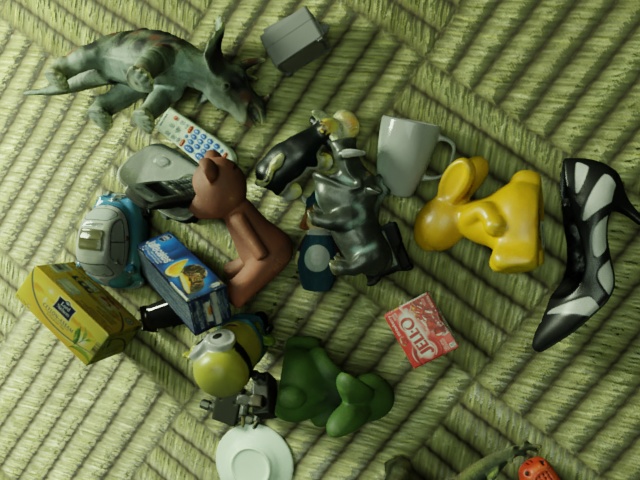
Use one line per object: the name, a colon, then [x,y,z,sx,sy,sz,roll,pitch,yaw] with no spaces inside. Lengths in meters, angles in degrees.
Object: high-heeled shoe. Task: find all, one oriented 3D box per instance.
high-heeled shoe: [0.319,0.016,0.709,0.145,0.086,0.248,39,96,13]

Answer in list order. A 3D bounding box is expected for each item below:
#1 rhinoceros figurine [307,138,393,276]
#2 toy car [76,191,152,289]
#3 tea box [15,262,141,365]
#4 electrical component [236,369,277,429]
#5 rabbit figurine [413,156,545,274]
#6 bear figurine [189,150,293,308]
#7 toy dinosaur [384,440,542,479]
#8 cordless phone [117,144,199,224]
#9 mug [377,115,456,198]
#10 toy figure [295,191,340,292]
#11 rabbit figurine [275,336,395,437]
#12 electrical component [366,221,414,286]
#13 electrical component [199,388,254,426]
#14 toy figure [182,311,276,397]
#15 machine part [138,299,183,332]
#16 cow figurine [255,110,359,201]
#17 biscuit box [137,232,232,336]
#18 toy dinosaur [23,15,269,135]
rhinoceros figurine: [0.043,-0.041,0.722,0.112,0.073,0.190,-15,92,13]
toy car: [-0.331,0.003,0.851,0.109,0.103,0.161,7,96,12]
tea box: [-0.389,0.115,0.872,0.170,0.098,0.068,41,100,10]
electrical component: [-0.092,0.242,0.810,0.045,0.102,0.078,-11,67,7]
rabbit figurine: [0.205,-0.030,0.717,0.173,0.122,0.162,-4,99,33]
bear figurine: [-0.132,-0.022,0.769,0.132,0.120,0.195,-39,110,6]
toy dinosaur: [0.104,0.391,0.714,0.105,0.198,0.471,42,102,5]
cordless phone: [-0.247,-0.080,0.785,0.147,0.184,0.088,33,104,10]
mug: [0.129,-0.112,0.753,0.110,0.081,0.107,15,107,7]
toy figure: [0.000,-0.002,0.796,0.064,0.058,0.154,1,91,-25]
rabbit figurine: [0.027,0.209,0.762,0.170,0.159,0.121,9,85,-2]
electrical component: [0.080,0.001,0.779,0.075,0.048,0.119,-26,86,13]
electrical component: [-0.145,0.259,0.857,0.094,0.021,0.063,16,95,13]
toy figure: [-0.117,0.155,0.766,0.082,0.180,0.089,-44,85,13]
machine part: [-0.226,0.108,0.863,0.139,0.039,0.084,-23,95,12]
cow figurine: [-0.021,-0.132,0.773,0.167,0.098,0.068,-42,77,12]
biscuit box: [-0.203,0.057,0.784,0.203,0.059,0.062,32,136,45]
toy dinosaur: [-0.268,-0.262,0.815,0.405,0.192,0.131,17,141,25]
